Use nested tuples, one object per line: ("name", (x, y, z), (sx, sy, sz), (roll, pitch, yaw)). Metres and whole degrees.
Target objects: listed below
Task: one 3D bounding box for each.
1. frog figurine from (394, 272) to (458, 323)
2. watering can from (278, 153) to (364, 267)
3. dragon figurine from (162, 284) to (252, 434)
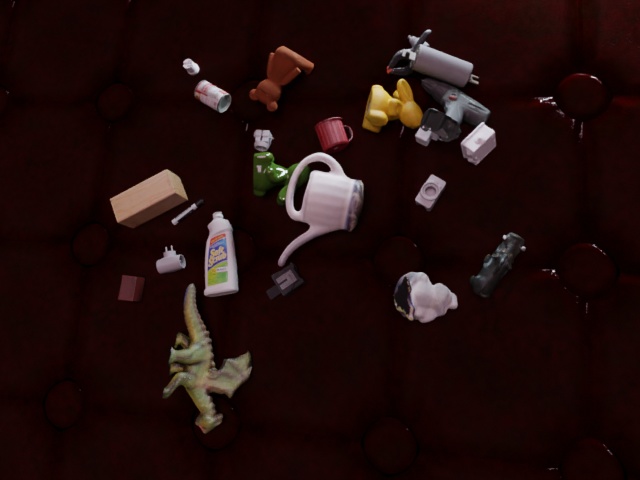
("frog figurine", (0.289, 0.154, 1.410), (0.160, 0.120, 0.140), (-2, 66, -25))
("watering can", (0.005, -0.075, 1.496), (0.224, 0.104, 0.348), (12, 90, 4))
("dragon figurine", (-0.316, 0.349, 1.494), (0.243, 0.121, 0.413), (11, 82, -4))
